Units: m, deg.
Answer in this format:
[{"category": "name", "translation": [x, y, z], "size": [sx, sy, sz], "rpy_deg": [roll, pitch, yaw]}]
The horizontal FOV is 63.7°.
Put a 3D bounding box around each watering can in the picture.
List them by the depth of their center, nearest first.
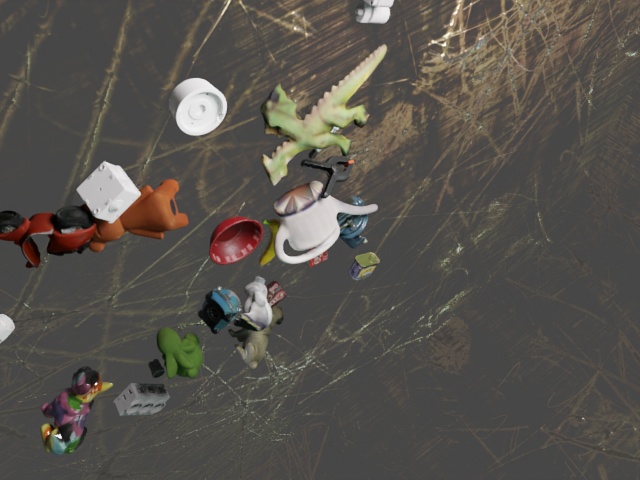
[{"category": "watering can", "translation": [0.005, -0.075, 1.481], "size": [0.350, 0.220, 0.105], "rpy_deg": [-34, 36, -16]}]

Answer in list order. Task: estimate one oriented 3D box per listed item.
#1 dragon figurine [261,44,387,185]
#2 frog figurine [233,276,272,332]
[{"category": "dragon figurine", "translation": [-0.022, -0.303, 1.226], "size": [0.243, 0.402, 0.124], "rpy_deg": [1, 38, -38]}, {"category": "frog figurine", "translation": [-0.195, 0.203, 1.631], "size": [0.123, 0.163, 0.134], "rpy_deg": [21, -30, 8]}]
